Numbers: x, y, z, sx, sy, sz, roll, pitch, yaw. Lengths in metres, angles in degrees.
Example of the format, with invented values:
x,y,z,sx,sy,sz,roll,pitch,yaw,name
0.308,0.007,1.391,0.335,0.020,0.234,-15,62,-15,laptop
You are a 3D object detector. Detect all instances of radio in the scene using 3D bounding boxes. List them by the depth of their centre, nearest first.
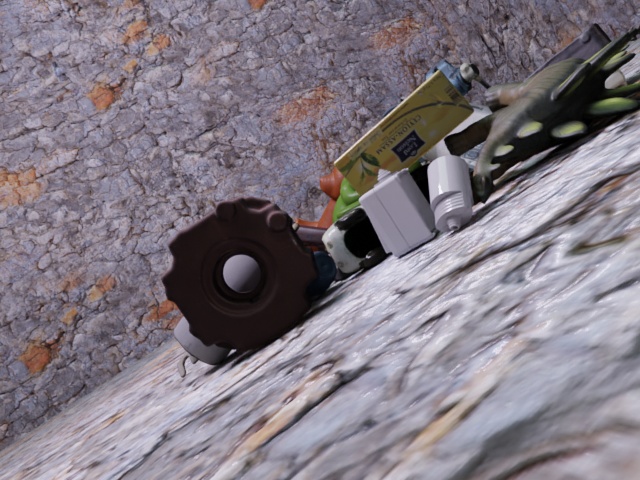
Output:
x,y,z,sx,sy,sz,roll,pitch,yaw,name
0.400,-0.258,0.926,0.229,0.073,0.131,-42,-14,29,radio

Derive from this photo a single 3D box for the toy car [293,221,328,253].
x,y,z,sx,sy,sz,roll,pitch,yaw,name
-0.002,-0.003,0.952,0.202,0.053,0.089,8,3,12,toy car

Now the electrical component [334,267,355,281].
x,y,z,sx,sy,sz,roll,pitch,yaw,name
0.037,0.037,0.748,0.094,0.021,0.063,-33,2,-14,electrical component

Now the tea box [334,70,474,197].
x,y,z,sx,sy,sz,roll,pitch,yaw,name
0.105,-0.132,0.684,0.169,0.068,0.098,-41,4,19,tea box

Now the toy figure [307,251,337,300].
x,y,z,sx,sy,sz,roll,pitch,yaw,name
-0.040,0.066,0.735,0.064,0.058,0.154,11,-32,-35,toy figure

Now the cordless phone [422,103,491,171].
x,y,z,sx,sy,sz,roll,pitch,yaw,name
0.198,-0.124,0.818,0.147,0.088,0.184,25,60,34,cordless phone

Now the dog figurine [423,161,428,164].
x,y,z,sx,sy,sz,roll,pitch,yaw,name
0.222,-0.126,1.113,0.190,0.121,0.172,-48,-9,27,dog figurine

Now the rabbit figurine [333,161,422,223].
x,y,z,sx,sy,sz,roll,pitch,yaw,name
0.085,-0.061,0.824,0.159,0.121,0.170,-49,2,-38,rabbit figurine

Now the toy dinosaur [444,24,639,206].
x,y,z,sx,sy,sz,roll,pitch,yaw,name
0.309,-0.178,0.686,0.199,0.105,0.471,-19,21,51,toy dinosaur

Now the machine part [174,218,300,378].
x,y,z,sx,sy,sz,roll,pitch,yaw,name
-0.107,0.071,0.683,0.243,0.079,0.079,-53,0,4,machine part

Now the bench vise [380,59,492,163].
x,y,z,sx,sy,sz,roll,pitch,yaw,name
0.193,-0.211,0.971,0.224,0.128,0.241,-20,37,39,bench vise

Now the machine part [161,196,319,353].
x,y,z,sx,sy,sz,roll,pitch,yaw,name
-0.089,0.040,0.612,0.179,0.179,0.056,-33,5,1,machine part

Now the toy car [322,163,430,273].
x,y,z,sx,sy,sz,roll,pitch,yaw,name
0.097,-0.031,0.707,0.202,0.073,0.056,-33,3,-14,toy car

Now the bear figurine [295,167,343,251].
x,y,z,sx,sy,sz,roll,pitch,yaw,name
0.022,-0.071,1.069,0.132,0.195,0.120,1,28,-10,bear figurine
